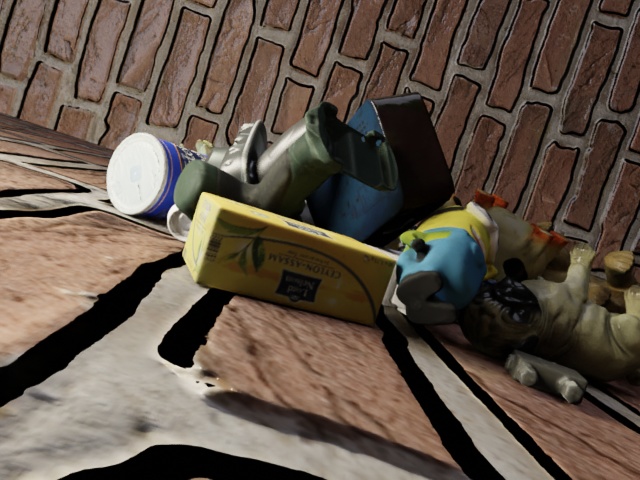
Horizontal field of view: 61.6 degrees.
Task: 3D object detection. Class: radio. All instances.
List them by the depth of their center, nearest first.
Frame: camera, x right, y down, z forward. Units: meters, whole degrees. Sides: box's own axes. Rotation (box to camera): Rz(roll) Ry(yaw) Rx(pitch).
[{"bbox_3d":[0.061,-0.063,0.661,0.073,0.131,0.229,-13,-15,-24],"label":"radio"}]

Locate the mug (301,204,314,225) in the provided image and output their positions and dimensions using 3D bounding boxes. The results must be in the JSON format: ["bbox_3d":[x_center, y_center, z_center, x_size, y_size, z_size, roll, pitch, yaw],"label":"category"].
[{"bbox_3d":[-0.002,-0.002,0.789,0.107,0.080,0.109,27,-1,14],"label":"mug"}]

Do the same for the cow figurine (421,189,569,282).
[{"bbox_3d":[0.215,-0.001,0.735,0.085,0.127,0.195,10,23,-49],"label":"cow figurine"}]

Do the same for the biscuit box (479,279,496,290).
[{"bbox_3d":[0.235,0.079,0.867,0.059,0.062,0.203,20,4,-5],"label":"biscuit box"}]

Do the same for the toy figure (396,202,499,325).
[{"bbox_3d":[0.120,0.016,0.524,0.089,0.082,0.180,11,29,27],"label":"toy figure"}]

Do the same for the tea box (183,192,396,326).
[{"bbox_3d":[-0.030,0.016,0.489,0.169,0.068,0.098,18,4,-24],"label":"tea box"}]

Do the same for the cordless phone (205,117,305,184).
[{"bbox_3d":[-0.060,-0.116,0.668,0.088,0.184,0.147,42,28,-21],"label":"cordless phone"}]

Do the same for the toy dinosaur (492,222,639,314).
[{"bbox_3d":[0.355,0.080,0.783,0.198,0.105,0.472,49,-2,-20],"label":"toy dinosaur"}]

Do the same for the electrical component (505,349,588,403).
[{"bbox_3d":[0.195,0.117,0.471,0.063,0.021,0.094,19,4,13],"label":"electrical component"}]

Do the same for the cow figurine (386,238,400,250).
[{"bbox_3d":[0.151,0.023,1.189,0.098,0.068,0.167,-13,-8,17],"label":"cow figurine"}]

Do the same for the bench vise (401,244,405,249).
[{"bbox_3d":[0.027,-0.081,0.871,0.224,0.128,0.240,14,-2,31],"label":"bench vise"}]

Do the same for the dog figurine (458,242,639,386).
[{"bbox_3d":[0.247,0.106,0.557,0.190,0.121,0.172,-22,56,-39],"label":"dog figurine"}]

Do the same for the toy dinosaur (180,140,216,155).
[{"bbox_3d":[-0.160,-0.089,0.973,0.192,0.131,0.405,14,9,-37],"label":"toy dinosaur"}]

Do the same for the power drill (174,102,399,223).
[{"bbox_3d":[-0.018,-0.043,0.573,0.232,0.086,0.207,25,-37,-36],"label":"power drill"}]
